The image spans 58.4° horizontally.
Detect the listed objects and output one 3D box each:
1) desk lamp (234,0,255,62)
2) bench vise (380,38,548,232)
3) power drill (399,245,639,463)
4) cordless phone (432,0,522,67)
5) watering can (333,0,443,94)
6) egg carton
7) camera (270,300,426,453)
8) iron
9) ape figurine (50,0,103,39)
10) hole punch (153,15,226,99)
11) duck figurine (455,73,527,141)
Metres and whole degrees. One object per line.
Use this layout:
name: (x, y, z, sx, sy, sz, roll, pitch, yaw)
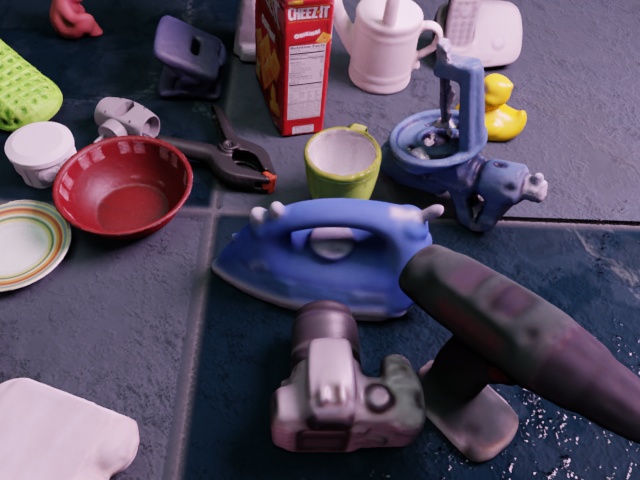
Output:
desk lamp: (-0.101, -0.390, 0.871, 0.203, 0.213, 0.118, 2, 52, -3)
bench vise: (0.181, -0.128, 0.689, 0.207, 0.220, 0.121, 15, 53, 7)
power drill: (0.158, 0.116, 0.507, 0.076, 0.208, 0.229, -34, 62, -26)
cordless phone: (0.260, -0.368, 0.903, 0.148, 0.185, 0.094, -7, 53, -10)
watering can: (0.093, -0.324, 0.850, 0.173, 0.194, 0.101, -7, 53, -10)
egg carton: (-0.242, 0.188, 0.504, 0.150, 0.069, 0.107, 17, 53, 8)
camera: (0.023, 0.125, 0.556, 0.143, 0.101, 0.136, 0, 52, -5)
iron: (0.006, 0.002, 0.624, 0.258, 0.141, 0.118, 3, 52, -2)
ape figurine: (-0.395, -0.374, 0.911, 0.076, 0.092, 0.077, -9, 54, -11)
hole punch: (-0.191, -0.274, 0.852, 0.101, 0.091, 0.108, 1, 52, -4)
duck figurine: (0.254, -0.199, 0.836, 0.104, 0.086, 0.077, 21, 54, 11)
